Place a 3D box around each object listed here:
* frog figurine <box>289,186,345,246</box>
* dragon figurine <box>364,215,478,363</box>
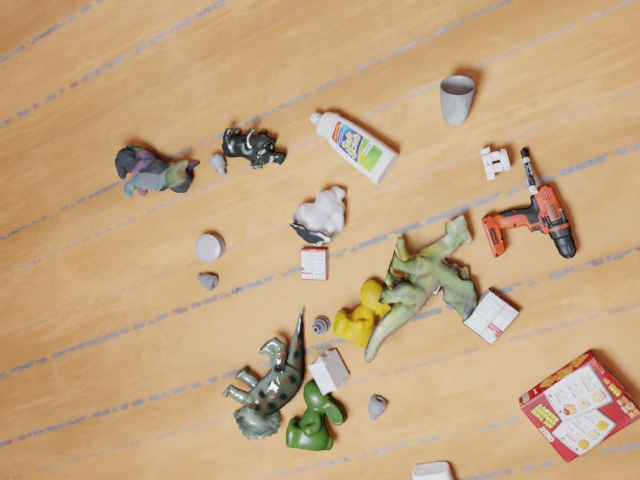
[{"bbox_3d":[0.004,-0.070,1.383,0.138,0.162,0.120,14,-28,23],"label":"frog figurine"},{"bbox_3d":[0.271,0.129,1.270,0.243,0.411,0.122,16,-3,4],"label":"dragon figurine"}]
